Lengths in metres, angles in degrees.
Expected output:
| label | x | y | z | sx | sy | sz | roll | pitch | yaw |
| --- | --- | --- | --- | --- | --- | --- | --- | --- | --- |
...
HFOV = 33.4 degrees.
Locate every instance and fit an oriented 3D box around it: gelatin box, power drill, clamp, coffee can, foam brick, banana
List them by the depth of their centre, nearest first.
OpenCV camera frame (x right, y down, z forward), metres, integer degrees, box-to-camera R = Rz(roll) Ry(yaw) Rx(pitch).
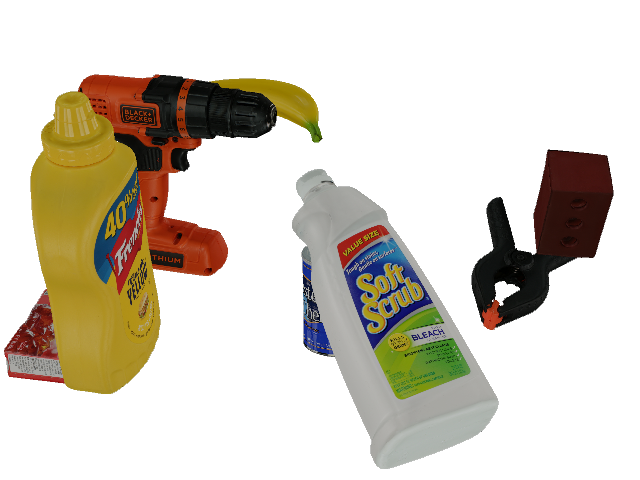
| label | x | y | z | sx | sy | sz | roll | pitch | yaw |
| --- | --- | --- | --- | --- | --- | --- | --- | --- | --- |
| gelatin box | -0.199 | 0.075 | 0.850 | 0.073 | 0.030 | 0.089 | 6 | 32 | 8 |
| foam brick | 0.216 | -0.031 | 0.918 | 0.053 | 0.078 | 0.051 | 4 | 45 | 3 |
| power drill | -0.127 | -0.061 | 0.984 | 0.184 | 0.188 | 0.057 | 8 | 31 | 15 |
| clamp | 0.200 | 0.021 | 1.121 | 0.120 | 0.039 | 0.171 | 25 | 48 | 27 |
| banana | -0.083 | -0.151 | 1.173 | 0.198 | 0.037 | 0.069 | 9 | 43 | 18 |
| coffee can | 0.025 | 0.081 | 1.524 | 0.103 | 0.140 | 0.103 | -1 | 21 | 0 |

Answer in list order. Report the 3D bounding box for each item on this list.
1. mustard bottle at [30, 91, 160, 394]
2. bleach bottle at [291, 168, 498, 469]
| label | x | y | z | sx | sy | sz | roll | pitch | yaw |
| --- | --- | --- | --- | --- | --- | --- | --- | --- | --- |
| mustard bottle | -0.139 | -0.004 | 0.654 | 0.058 | 0.192 | 0.096 | 8 | 38 | 11 |
| bleach bottle | 0.036 | 0.047 | 0.835 | 0.102 | 0.251 | 0.068 | -15 | -33 | -23 |
